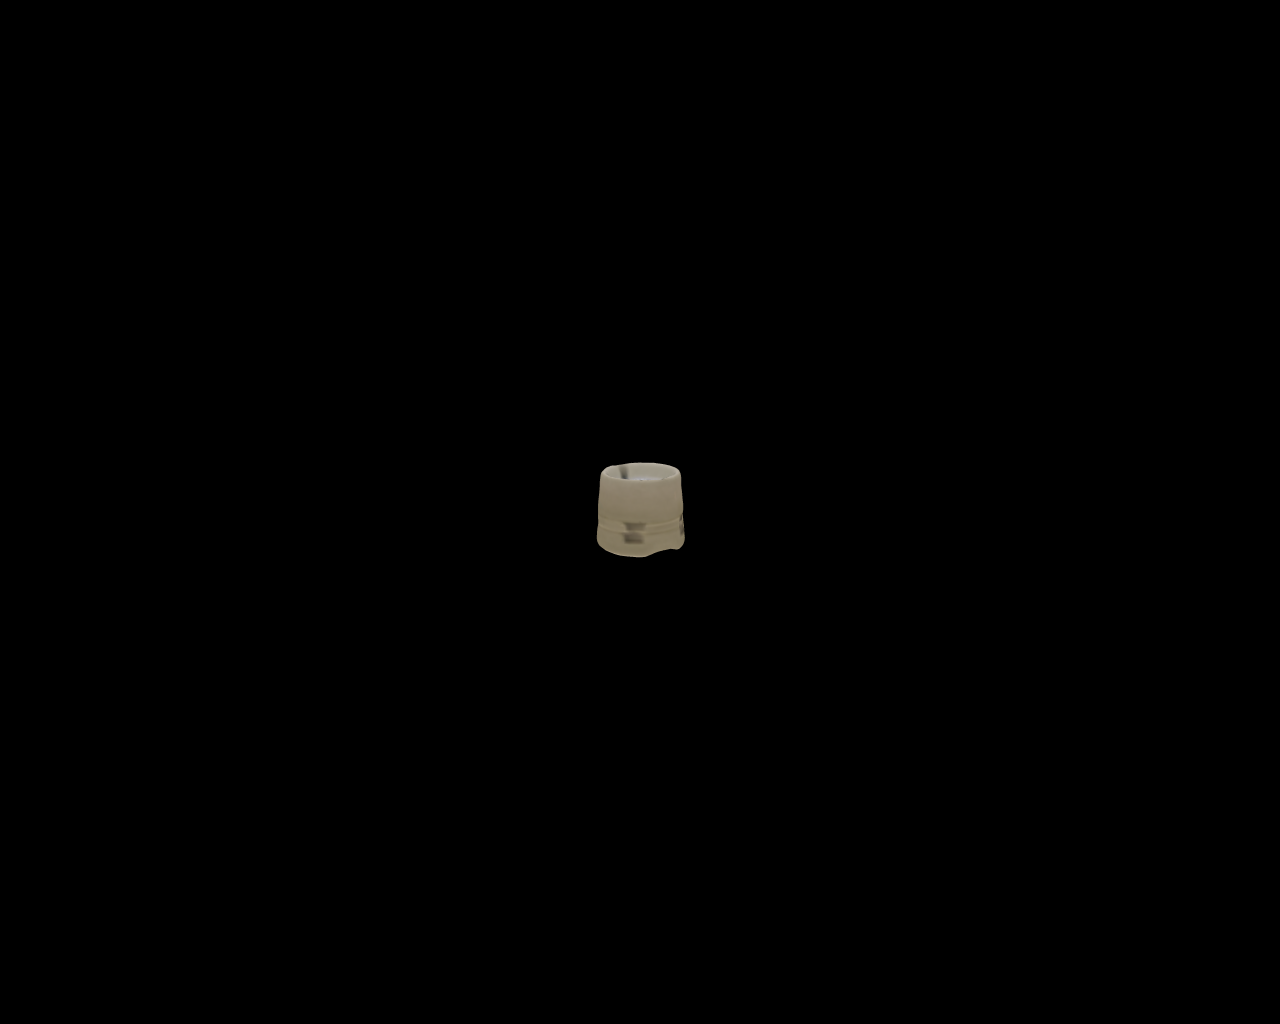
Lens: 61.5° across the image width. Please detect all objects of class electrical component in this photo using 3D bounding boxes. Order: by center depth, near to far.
[{"bbox_3d":[0.001,-0.003,0.650,0.055,0.047,0.055,0,16,0],"label":"electrical component"}]
